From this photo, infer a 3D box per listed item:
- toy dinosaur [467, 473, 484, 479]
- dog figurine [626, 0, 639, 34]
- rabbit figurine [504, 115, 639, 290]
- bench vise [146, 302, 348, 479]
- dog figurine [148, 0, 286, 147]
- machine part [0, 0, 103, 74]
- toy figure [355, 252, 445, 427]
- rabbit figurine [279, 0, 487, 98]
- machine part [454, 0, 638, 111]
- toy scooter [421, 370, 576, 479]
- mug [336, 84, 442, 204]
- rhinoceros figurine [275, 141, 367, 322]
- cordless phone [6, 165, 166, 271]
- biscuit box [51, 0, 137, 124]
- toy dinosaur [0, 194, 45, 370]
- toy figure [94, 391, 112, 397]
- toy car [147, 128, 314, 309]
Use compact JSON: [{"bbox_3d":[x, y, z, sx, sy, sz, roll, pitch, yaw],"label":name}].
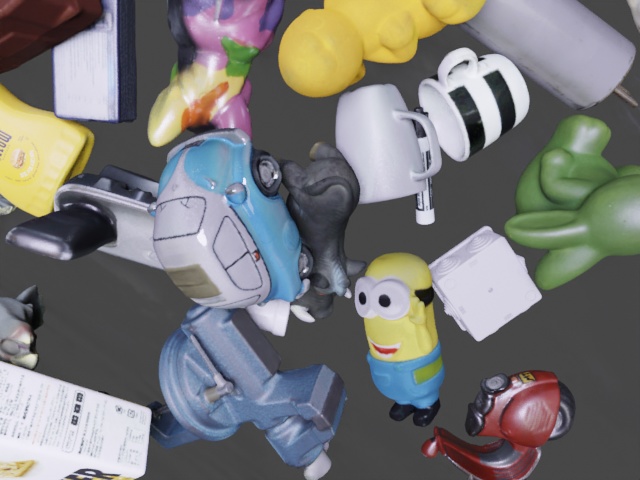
[{"bbox_3d":[-0.067,0.308,0.549,0.472,0.105,0.198,-15,145,2],"label":"toy dinosaur"},{"bbox_3d":[0.354,-0.240,0.508,0.190,0.121,0.172,41,75,-40],"label":"dog figurine"},{"bbox_3d":[0.250,-0.034,0.499,0.159,0.170,0.121,-36,104,5],"label":"rabbit figurine"},{"bbox_3d":[-0.099,0.173,0.562,0.241,0.129,0.223,-28,116,25],"label":"bench vise"},{"bbox_3d":[-0.082,-0.179,0.443,0.108,0.191,0.219,9,88,-13],"label":"dog figurine"},{"bbox_3d":[-0.273,-0.245,0.411,0.201,0.087,0.201,-15,94,24],"label":"machine part"},{"bbox_3d":[0.087,0.101,0.567,0.082,0.089,0.180,-9,108,21],"label":"toy figure"},{"bbox_3d":[0.026,-0.186,0.452,0.121,0.162,0.173,46,74,-18],"label":"rabbit figurine"},{"bbox_3d":[0.203,-0.197,0.503,0.243,0.079,0.079,30,100,-10],"label":"machine part"},{"bbox_3d":[0.195,0.220,0.612,0.135,0.075,0.183,18,107,-7],"label":"toy scooter"},{"bbox_3d":[0.060,-0.093,0.508,0.081,0.110,0.107,-19,99,-36],"label":"mug"},{"bbox_3d":[-0.001,-0.002,0.516,0.073,0.112,0.190,-28,144,-32],"label":"rhinoceros figurine"},{"bbox_3d":[-0.171,-0.005,0.471,0.147,0.184,0.088,19,98,-8],"label":"cordless phone"},{"bbox_3d":[-0.201,-0.209,0.479,0.059,0.063,0.202,4,104,-4],"label":"biscuit box"},{"bbox_3d":[-0.430,0.032,0.503,0.405,0.131,0.192,13,103,-1],"label":"toy dinosaur"},{"bbox_3d":[-0.242,0.246,0.592,0.058,0.064,0.154,-6,104,-11],"label":"toy figure"},{"bbox_3d":[-0.080,0.000,0.435,0.109,0.103,0.161,-5,119,36],"label":"toy car"}]
